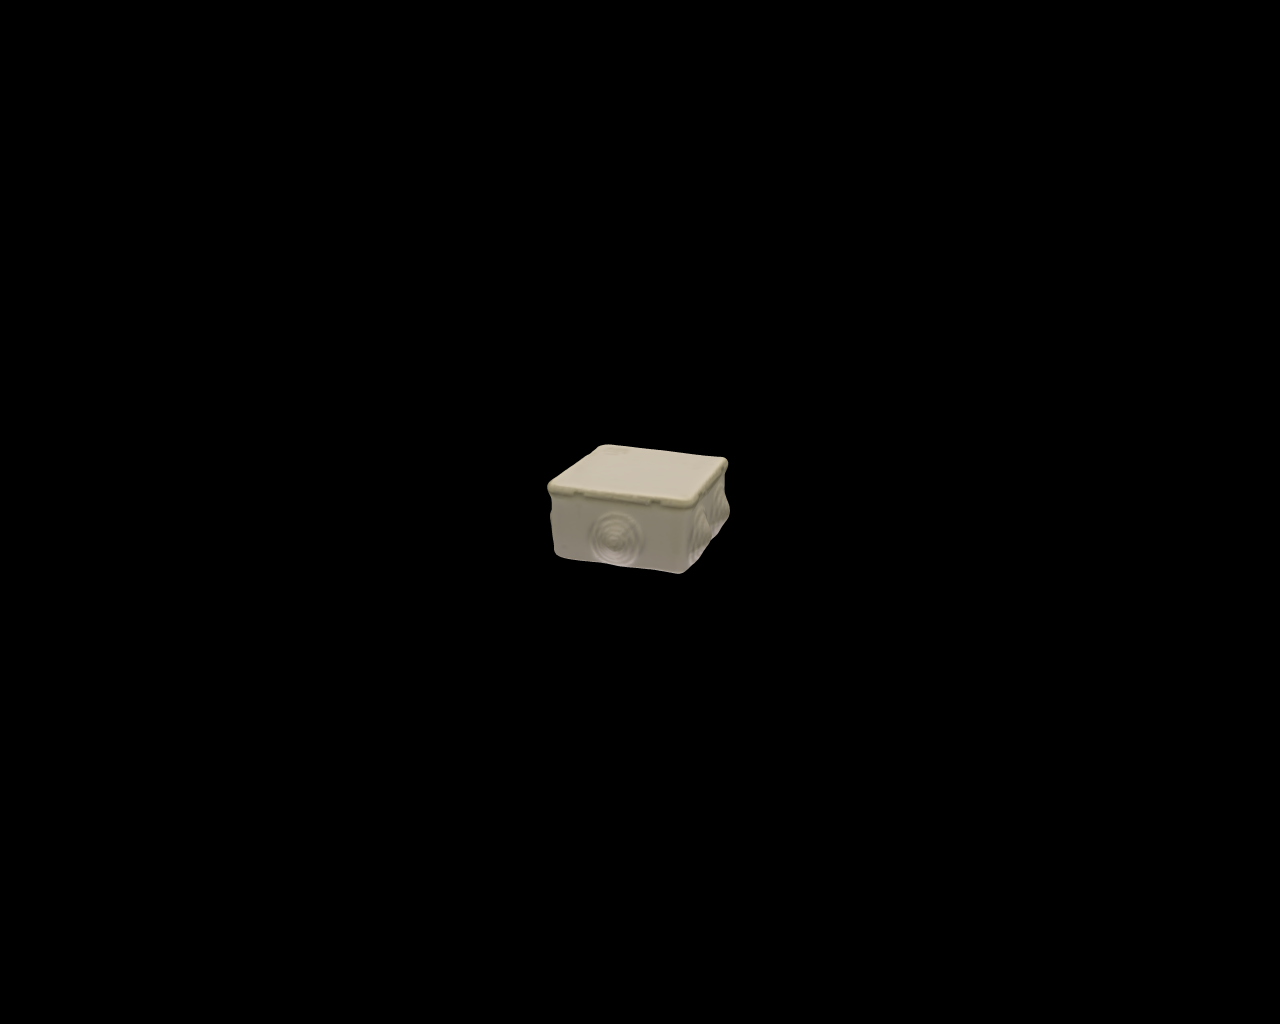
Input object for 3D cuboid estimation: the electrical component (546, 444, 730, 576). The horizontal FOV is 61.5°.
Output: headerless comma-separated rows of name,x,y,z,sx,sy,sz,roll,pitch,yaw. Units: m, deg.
electrical component,0.001,-0.003,0.650,0.100,0.048,0.100,7,22,18
